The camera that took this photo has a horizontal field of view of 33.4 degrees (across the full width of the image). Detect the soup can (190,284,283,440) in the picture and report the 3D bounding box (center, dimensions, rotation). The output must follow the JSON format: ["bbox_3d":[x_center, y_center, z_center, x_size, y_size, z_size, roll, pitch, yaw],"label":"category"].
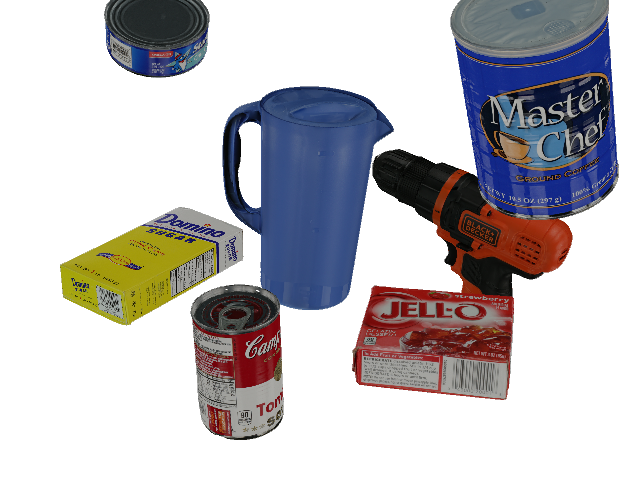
[{"bbox_3d":[-0.063,0.095,0.829,0.068,0.102,0.068,-1,27,0],"label":"soup can"}]

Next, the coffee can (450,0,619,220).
[{"bbox_3d":[0.151,-0.100,0.741,0.103,0.140,0.103,-10,39,8],"label":"coffee can"}]

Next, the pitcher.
[{"bbox_3d":[-0.020,-0.048,1.225,0.144,0.243,0.149,-19,35,-40],"label":"pitcher"}]

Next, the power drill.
[{"bbox_3d":[0.114,0.025,0.933,0.185,0.188,0.057,29,42,26],"label":"power drill"}]

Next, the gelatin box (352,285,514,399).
[{"bbox_3d":[0.068,0.058,0.631,0.089,0.030,0.073,5,28,10],"label":"gelatin box"}]

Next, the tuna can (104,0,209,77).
[{"bbox_3d":[-0.136,-0.174,0.887,0.086,0.086,0.034,0,-42,-9],"label":"tuna can"}]

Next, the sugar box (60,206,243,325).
[{"bbox_3d":[-0.170,0.022,1.099,0.093,0.048,0.175,20,35,31],"label":"sugar box"}]
